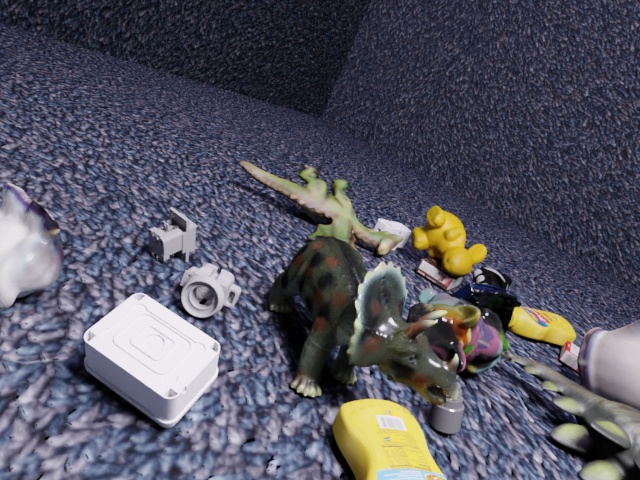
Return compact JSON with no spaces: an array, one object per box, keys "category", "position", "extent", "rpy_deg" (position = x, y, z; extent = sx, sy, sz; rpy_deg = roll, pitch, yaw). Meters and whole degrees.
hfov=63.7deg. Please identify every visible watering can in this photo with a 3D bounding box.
[{"category":"watering can","position":[0.542,0.197,0.856],"extent":[0.104,0.346,0.224],"rpy_deg":[-14,8,-25]}]

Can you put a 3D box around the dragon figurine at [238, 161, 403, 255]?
[{"category":"dragon figurine","position":[0.004,-0.060,1.194],"extent":[0.409,0.120,0.248],"rpy_deg":[16,27,-19]}]

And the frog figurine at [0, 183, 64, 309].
[{"category":"frog figurine","position":[-0.361,0.022,0.536],"extent":[0.139,0.120,0.162],"rpy_deg":[40,57,20]}]
